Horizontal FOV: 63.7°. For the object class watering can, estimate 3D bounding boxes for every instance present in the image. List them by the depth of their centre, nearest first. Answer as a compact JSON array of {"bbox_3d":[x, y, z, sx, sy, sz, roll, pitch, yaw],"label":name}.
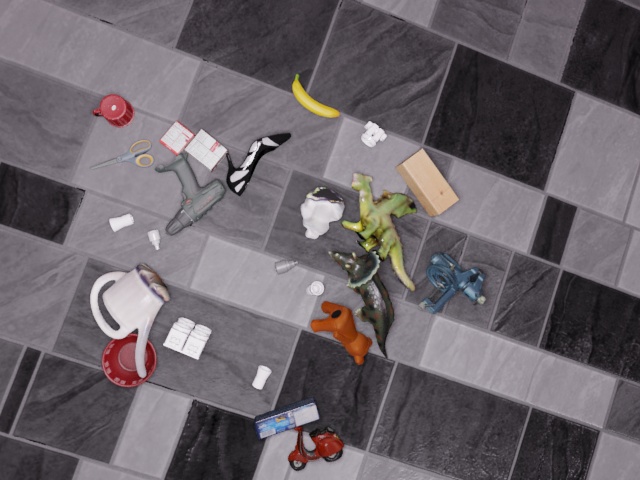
[{"bbox_3d":[-0.546,0.217,1.544,0.225,0.102,0.352,-40,69,-7],"label":"watering can"}]

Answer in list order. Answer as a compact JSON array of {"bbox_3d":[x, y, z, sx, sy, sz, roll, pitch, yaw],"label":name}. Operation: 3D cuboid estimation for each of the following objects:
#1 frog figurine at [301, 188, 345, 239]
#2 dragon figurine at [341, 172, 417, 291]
[{"bbox_3d":[0.005,-0.084,1.672,0.137,0.125,0.156,0,125,-15],"label":"frog figurine"},{"bbox_3d":[0.230,-0.052,1.689,0.409,0.121,0.245,45,75,-7],"label":"dragon figurine"}]
